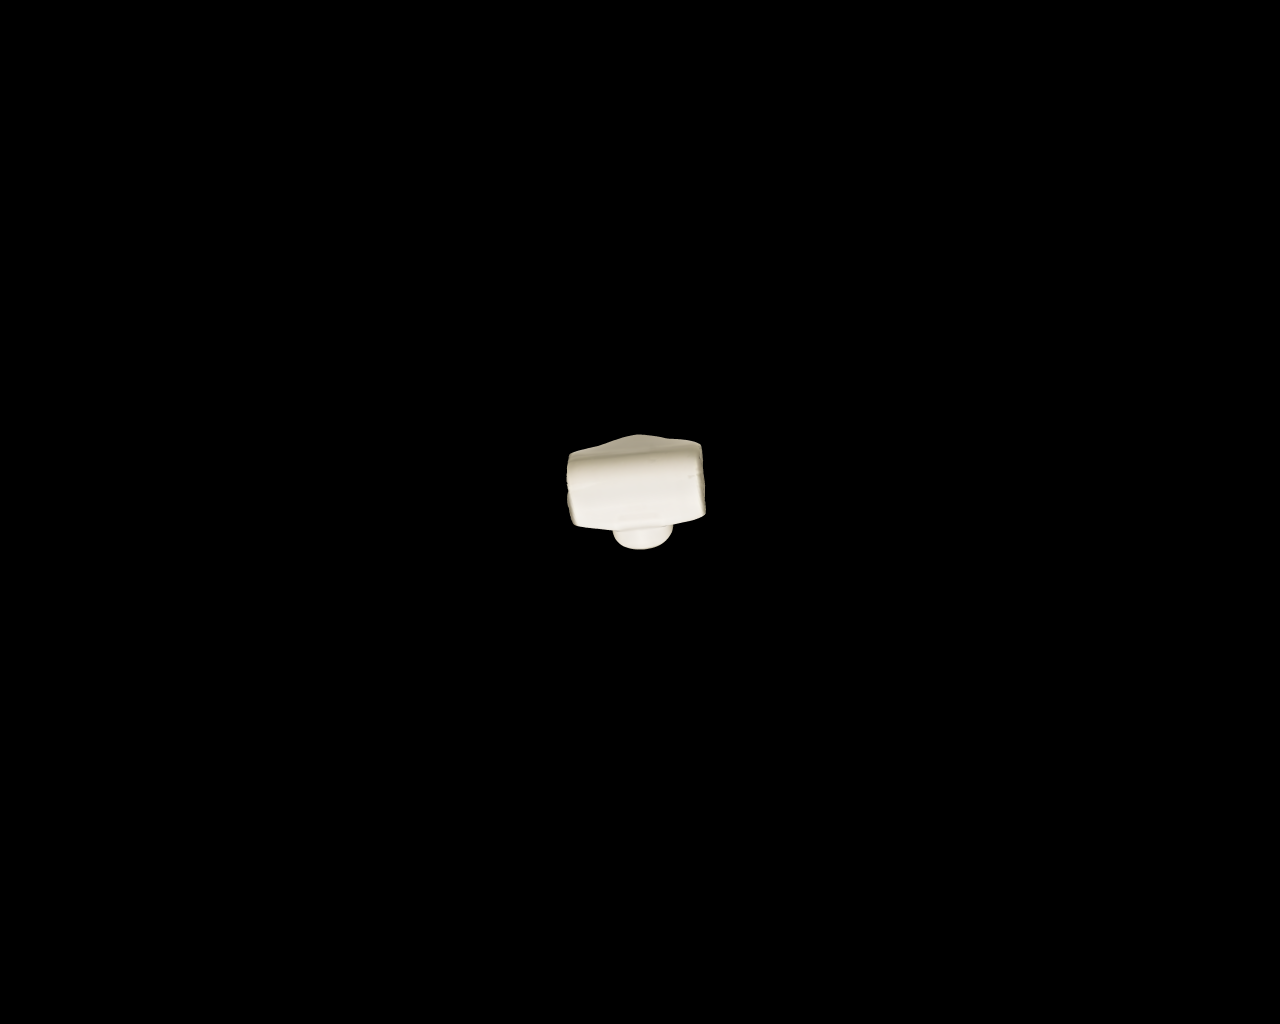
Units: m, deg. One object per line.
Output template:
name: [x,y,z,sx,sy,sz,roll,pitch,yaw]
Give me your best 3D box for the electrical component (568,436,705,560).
electrical component: [0.001,-0.003,0.650,0.077,0.079,0.043,-5,37,4]
